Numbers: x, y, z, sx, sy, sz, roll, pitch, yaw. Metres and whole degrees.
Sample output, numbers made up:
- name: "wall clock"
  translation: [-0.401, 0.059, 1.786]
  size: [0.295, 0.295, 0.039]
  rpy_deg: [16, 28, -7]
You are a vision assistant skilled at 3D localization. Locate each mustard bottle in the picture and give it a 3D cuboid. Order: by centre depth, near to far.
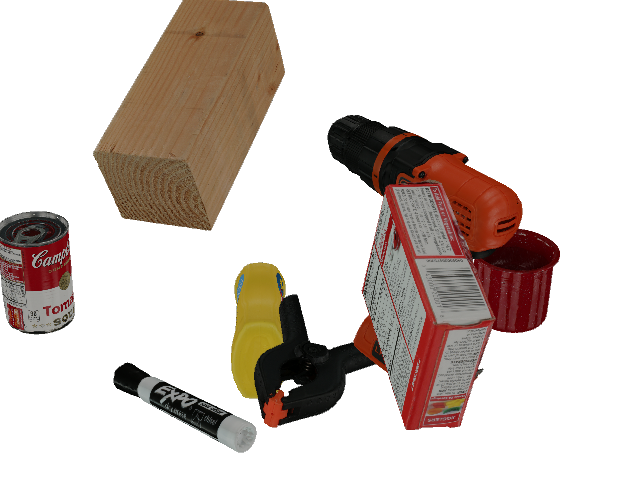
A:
- name: "mustard bottle"
  translation: [-0.066, 0.079, 1.151]
  size: [0.058, 0.096, 0.191]
  rpy_deg: [-1, 28, -3]

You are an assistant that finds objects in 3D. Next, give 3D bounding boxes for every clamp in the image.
- name: "clamp"
  translation: [-0.015, 0.103, 0.948]
  size: [0.120, 0.039, 0.171]
  rpy_deg: [20, 28, 25]

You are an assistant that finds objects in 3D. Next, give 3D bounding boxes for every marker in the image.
- name: "marker"
  translation: [-0.089, 0.103, 0.669]
  size: [0.121, 0.020, 0.020]
  rpy_deg: [18, 11, 39]

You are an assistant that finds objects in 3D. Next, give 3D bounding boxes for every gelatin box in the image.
- name: "gelatin box"
  translation: [0.047, 0.028, 0.482]
  size: [0.030, 0.073, 0.089]
  rpy_deg: [-3, 45, -12]

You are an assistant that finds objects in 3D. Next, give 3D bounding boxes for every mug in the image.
- name: "mug"
  translation: [0.200, 0.038, 1.142]
  size: [0.093, 0.081, 0.117]
  rpy_deg: [-5, 30, -9]

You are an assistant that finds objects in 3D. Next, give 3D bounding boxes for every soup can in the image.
- name: "soup can"
  translation: [-0.277, 0.032, 1.041]
  size: [0.068, 0.102, 0.068]
  rpy_deg: [2, 28, -1]

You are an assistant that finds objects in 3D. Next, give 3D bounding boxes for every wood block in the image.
- name: "wood block"
  translation: [-0.112, -0.119, 0.965]
  size: [0.091, 0.206, 0.090]
  rpy_deg: [8, -38, 18]

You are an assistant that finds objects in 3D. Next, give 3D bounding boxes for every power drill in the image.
- name: "power drill"
  translation: [0.066, 0.011, 0.805]
  size: [0.057, 0.188, 0.185]
  rpy_deg: [-20, 36, -30]
